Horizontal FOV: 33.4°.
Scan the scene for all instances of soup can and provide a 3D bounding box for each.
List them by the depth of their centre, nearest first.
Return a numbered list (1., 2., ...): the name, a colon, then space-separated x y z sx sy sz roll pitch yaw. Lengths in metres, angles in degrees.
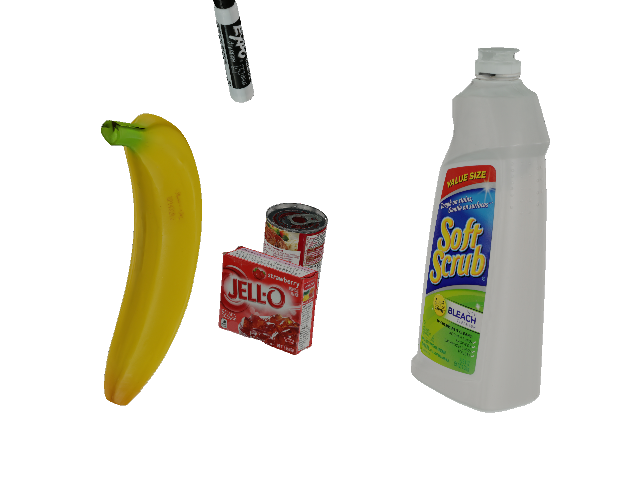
1. soup can: -0.031 0.019 1.178 0.068 0.102 0.068 6 27 -3

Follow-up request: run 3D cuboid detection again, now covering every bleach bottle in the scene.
1. bleach bottle: 0.116 -0.011 0.763 0.067 0.251 0.103 -9 18 -30

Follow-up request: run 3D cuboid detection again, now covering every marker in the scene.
1. marker: -0.066 -0.152 0.794 0.020 0.020 0.121 0 -38 6

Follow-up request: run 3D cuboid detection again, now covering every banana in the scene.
1. banana: -0.095 0.004 0.585 0.037 0.198 0.069 33 45 30

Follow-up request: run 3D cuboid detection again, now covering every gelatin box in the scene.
1. gelatin box: -0.048 0.052 0.945 0.089 0.073 0.030 17 22 29
